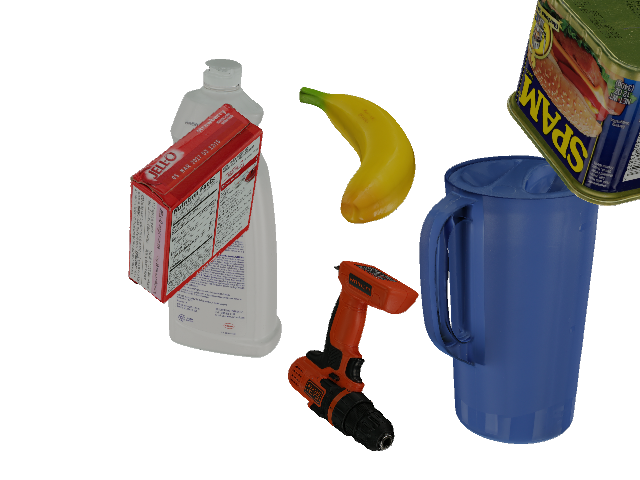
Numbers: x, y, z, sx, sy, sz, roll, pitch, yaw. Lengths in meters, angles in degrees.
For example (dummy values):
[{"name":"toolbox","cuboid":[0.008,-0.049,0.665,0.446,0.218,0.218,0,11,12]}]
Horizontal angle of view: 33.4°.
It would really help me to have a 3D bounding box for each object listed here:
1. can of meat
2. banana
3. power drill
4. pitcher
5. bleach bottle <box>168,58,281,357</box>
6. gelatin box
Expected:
[{"name":"can of meat","cuboid":[0.147,-0.084,0.560,0.057,0.084,0.102,-13,48,-17]},{"name":"banana","cuboid":[0.032,-0.059,0.745,0.069,0.037,0.198,-4,29,-8]},{"name":"power drill","cuboid":[0.046,0.131,1.251,0.057,0.188,0.185,12,13,-42]},{"name":"pitcher","cuboid":[0.166,0.054,0.942,0.149,0.243,0.145,2,19,10]},{"name":"bleach bottle","cuboid":[-0.079,-0.027,0.910,0.102,0.251,0.068,8,24,9]},{"name":"gelatin box","cuboid":[-0.068,-0.019,0.567,0.030,0.089,0.073,35,55,16]}]
